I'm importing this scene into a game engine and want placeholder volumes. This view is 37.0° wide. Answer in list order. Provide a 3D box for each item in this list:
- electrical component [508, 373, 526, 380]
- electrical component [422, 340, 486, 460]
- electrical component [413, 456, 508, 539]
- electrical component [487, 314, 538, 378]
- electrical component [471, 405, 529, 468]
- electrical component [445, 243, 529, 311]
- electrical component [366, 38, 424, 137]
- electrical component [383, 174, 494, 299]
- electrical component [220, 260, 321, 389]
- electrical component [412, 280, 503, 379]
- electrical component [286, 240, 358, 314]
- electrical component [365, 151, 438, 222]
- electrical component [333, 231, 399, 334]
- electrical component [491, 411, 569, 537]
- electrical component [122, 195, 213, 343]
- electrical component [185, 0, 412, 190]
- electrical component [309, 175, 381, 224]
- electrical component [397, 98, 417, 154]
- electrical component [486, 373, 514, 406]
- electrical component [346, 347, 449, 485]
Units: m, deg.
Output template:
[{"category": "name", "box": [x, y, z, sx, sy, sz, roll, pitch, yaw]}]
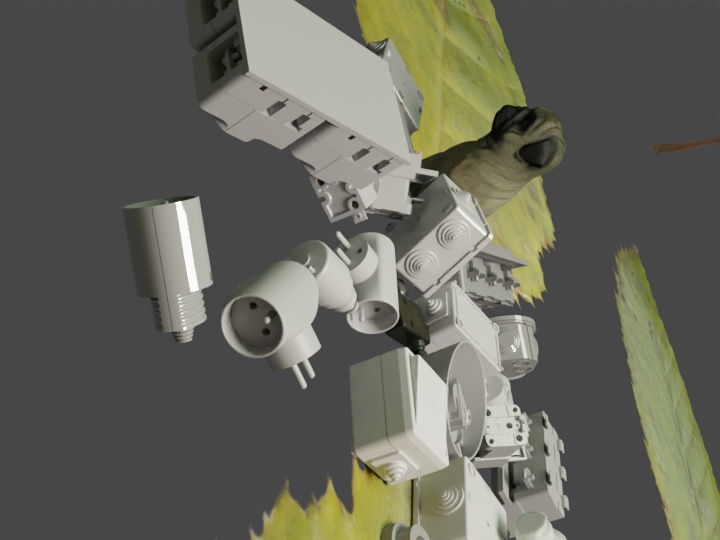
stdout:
[{"category": "electrical component", "box": [0.166, 0.104, 1.211, 0.078, 0.040, 0.040, 6, 64, -68]}, {"category": "electrical component", "box": [0.073, 0.115, 0.917, 0.099, 0.064, 0.099, -17, 90, -72]}, {"category": "electrical component", "box": [0.084, 0.212, 0.875, 0.099, 0.048, 0.099, 55, 24, -33]}, {"category": "electrical component", "box": [0.148, 0.081, 1.135, 0.080, 0.080, 0.051, 33, 45, -58]}, {"category": "electrical component", "box": [0.118, 0.152, 0.986, 0.081, 0.063, 0.042, 0, 61, -23]}, {"category": "electrical component", "box": [0.114, 0.005, 1.105, 0.121, 0.079, 0.063, 13, 68, -56]}, {"category": "electrical component", "box": [0.028, -0.191, 1.150, 0.099, 0.048, 0.099, 58, 23, -24]}, {"category": "electrical component", "box": [0.070, -0.034, 1.010, 0.048, 0.100, 0.099, 41, 16, -22]}, {"category": "electrical component", "box": [-0.051, 0.041, 0.715, 0.079, 0.043, 0.077, 65, 20, -9]}, {"category": "electrical component", "box": [0.085, 0.061, 1.027, 0.096, 0.061, 0.061, 45, 29, -31]}, {"category": "electrical component", "box": [-0.025, 0.010, 0.818, 0.078, 0.040, 0.040, 46, 29, -46]}, {"category": "electrical component", "box": [0.027, -0.080, 0.998, 0.042, 0.081, 0.063, 154, -55, -76]}, {"category": "electrical component", "box": [0.000, 0.000, 0.887, 0.079, 0.044, 0.077, 50, 26, -40]}, {"category": "electrical component", "box": [0.170, 0.202, 1.086, 0.078, 0.063, 0.121, 57, 22, -27]}, {"category": "electrical component", "box": [-0.106, 0.001, 0.609, 0.043, 0.043, 0.081, -36, 119, -70]}, {"category": "electrical component", "box": [-0.048, -0.144, 0.841, 0.186, 0.060, 0.105, 23, 47, -47]}, {"category": "electrical component", "box": [-0.010, -0.075, 0.941, 0.066, 0.048, 0.055, 64, 28, -11]}, {"category": "electrical component", "box": [0.012, -0.143, 1.052, 0.096, 0.061, 0.061, 48, 26, -61]}, {"category": "electrical component", "box": [0.127, 0.130, 1.064, 0.077, 0.044, 0.079, -87, 164, -50]}, {"category": "electrical component", "box": [0.032, 0.116, 0.825, 0.061, 0.061, 0.096, 48, 28, -43]}]
